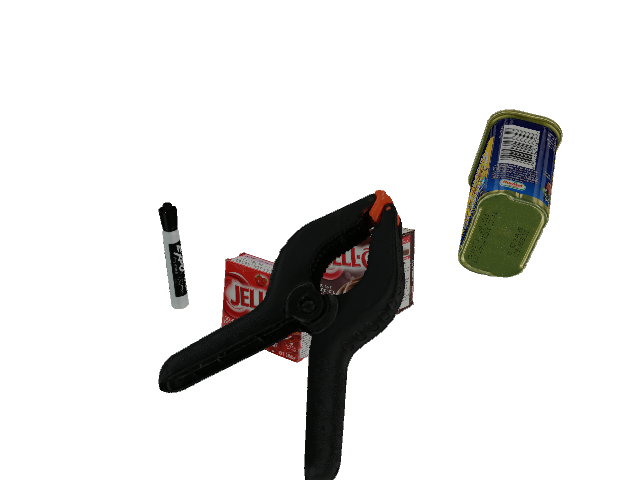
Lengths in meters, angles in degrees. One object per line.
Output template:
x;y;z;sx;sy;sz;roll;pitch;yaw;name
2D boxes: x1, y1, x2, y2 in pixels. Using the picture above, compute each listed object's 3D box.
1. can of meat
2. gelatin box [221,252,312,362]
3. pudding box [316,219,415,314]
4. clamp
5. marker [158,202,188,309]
0.141;-0.032;0.805;0.057;0.084;0.102;14;-37;3;can of meat
-0.045;0.058;0.940;0.089;0.073;0.030;17;22;31;gelatin box
0.048;0.025;1.170;0.114;0.090;0.039;10;19;34;pudding box
0.001;0.053;0.607;0.120;0.171;0.039;39;-6;19;clamp
-0.154;0.016;1.118;0.020;0.121;0.020;-3;28;1;marker
